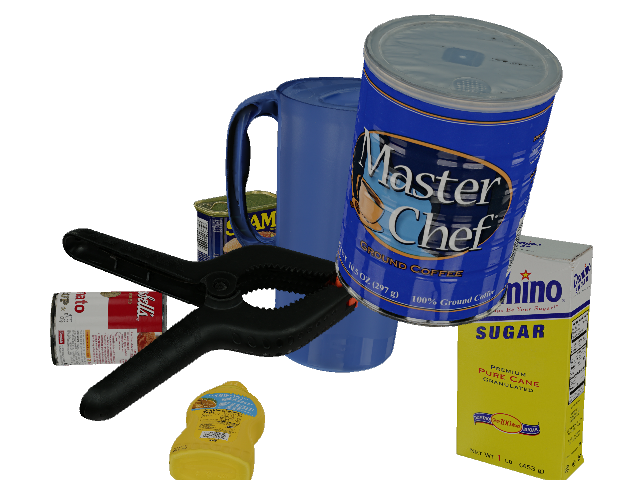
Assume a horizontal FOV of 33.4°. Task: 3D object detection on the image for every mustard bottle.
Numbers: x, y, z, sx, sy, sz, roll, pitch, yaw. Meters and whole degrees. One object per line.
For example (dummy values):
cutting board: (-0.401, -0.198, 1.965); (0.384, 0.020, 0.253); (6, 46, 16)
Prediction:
mustard bottle: (-0.118, 0.225, 1.295); (0.096, 0.058, 0.191); (4, 23, 4)

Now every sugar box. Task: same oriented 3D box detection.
sugar box: (0.150, 0.086, 0.801); (0.093, 0.176, 0.048); (9, 22, 34)

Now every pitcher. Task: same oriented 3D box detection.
pitcher: (0.010, -0.016, 0.919); (0.149, 0.243, 0.144); (21, 25, 38)

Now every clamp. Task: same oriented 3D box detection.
clamp: (-0.077, 0.037, 0.741); (0.209, 0.036, 0.165); (-11, 47, -18)

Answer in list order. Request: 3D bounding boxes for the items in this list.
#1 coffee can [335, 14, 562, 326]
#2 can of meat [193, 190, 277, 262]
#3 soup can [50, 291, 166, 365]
coffee can: (0.066, -0.039, 0.586); (0.102, 0.140, 0.103); (5, 34, -3)
can of meat: (-0.092, -0.005, 1.208); (0.101, 0.084, 0.058); (-12, 23, -37)
soup can: (-0.191, 0.080, 0.974); (0.102, 0.068, 0.068); (0, 0, -7)
